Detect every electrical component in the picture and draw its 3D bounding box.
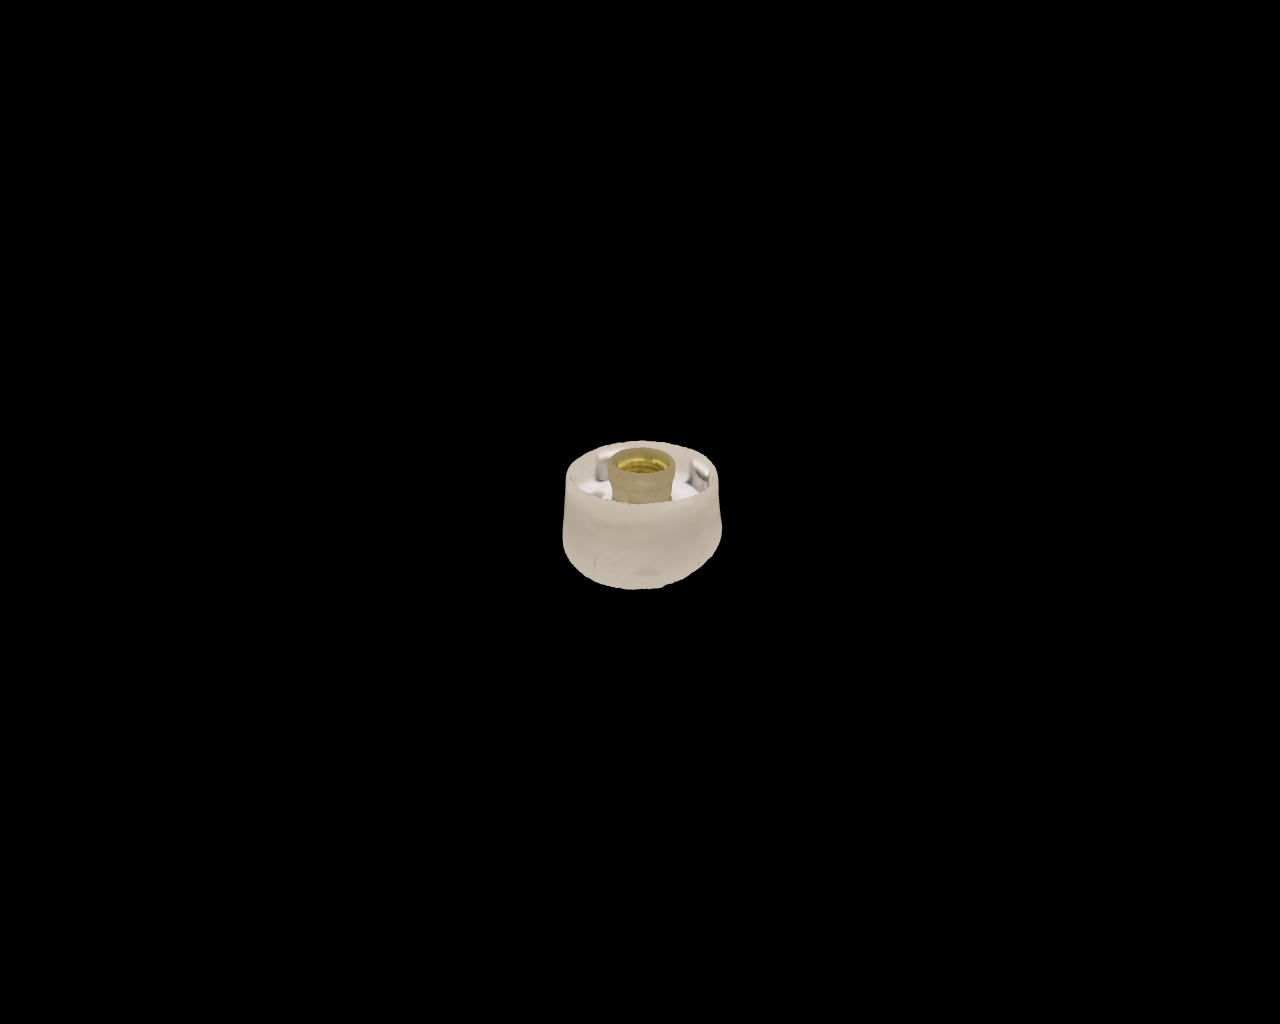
[{"bbox_3d":[0.001,-0.003,0.650,0.099,0.064,0.099,0,27,0],"label":"electrical component"}]
